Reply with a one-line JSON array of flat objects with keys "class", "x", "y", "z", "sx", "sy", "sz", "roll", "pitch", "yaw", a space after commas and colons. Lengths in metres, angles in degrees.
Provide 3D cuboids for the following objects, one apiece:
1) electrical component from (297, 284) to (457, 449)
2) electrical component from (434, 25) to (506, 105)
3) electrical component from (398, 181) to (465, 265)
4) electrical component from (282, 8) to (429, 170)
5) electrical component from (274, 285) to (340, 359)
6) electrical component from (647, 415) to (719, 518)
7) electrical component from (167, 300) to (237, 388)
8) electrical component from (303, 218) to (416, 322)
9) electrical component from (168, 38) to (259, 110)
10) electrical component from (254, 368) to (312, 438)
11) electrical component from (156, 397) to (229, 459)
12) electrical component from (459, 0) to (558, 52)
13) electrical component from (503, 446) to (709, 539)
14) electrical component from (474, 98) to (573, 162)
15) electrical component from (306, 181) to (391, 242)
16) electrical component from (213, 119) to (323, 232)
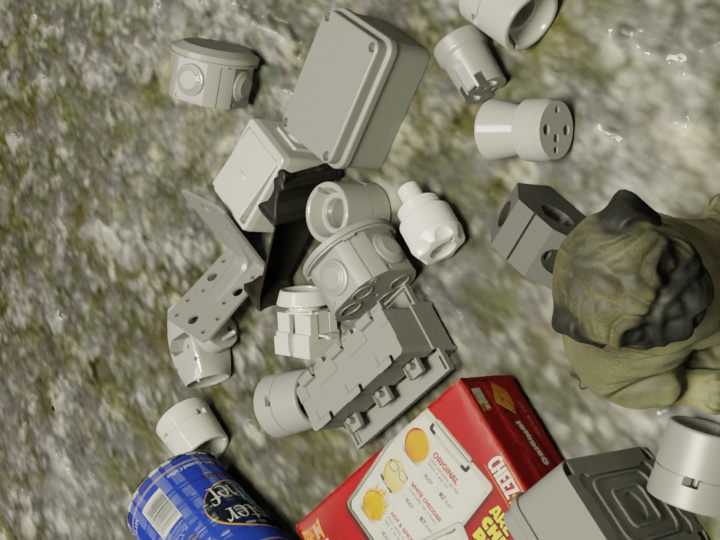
[{"class": "electrical component", "x": 0.009, "y": 0.078, "z": 0.848, "sx": 0.121, "sy": 0.063, "sz": 0.078, "roll": -46, "pitch": 59, "yaw": 35}, {"class": "electrical component", "x": 0.082, "y": -0.151, "z": 0.793, "sx": 0.040, "sy": 0.040, "sz": 0.046, "roll": -40, "pitch": 70, "yaw": 37}, {"class": "electrical component", "x": 0.050, "y": -0.039, "z": 0.822, "sx": 0.043, "sy": 0.043, "sz": 0.062, "roll": -47, "pitch": 57, "yaw": 34}, {"class": "electrical component", "x": -0.006, "y": -0.145, "z": 0.868, "sx": 0.078, "sy": 0.057, "sz": 0.113, "roll": 42, "pitch": 118, "yaw": 37}, {"class": "electrical component", "x": -0.046, "y": 0.043, "z": 0.916, "sx": 0.066, "sy": 0.048, "sz": 0.055, "roll": 5, "pitch": 100, "yaw": 45}, {"class": "electrical component", "x": 0.208, "y": 0.119, "z": 0.656, "sx": 0.055, "sy": 0.055, "sz": 0.047, "roll": 18, "pitch": 99, "yaw": 44}, {"class": "electrical component", "x": -0.142, "y": 0.063, "z": 1.012, "sx": 0.079, "sy": 0.043, "sz": 0.077, "roll": -31, "pitch": 68, "yaw": 41}, {"class": "electrical component", "x": 0.000, "y": 0.000, "z": 0.847, "sx": 0.080, "sy": 0.080, "sz": 0.051, "roll": -47, "pitch": 64, "yaw": 34}, {"class": "electrical component", "x": -0.135, "y": -0.180, "z": 0.982, "sx": 0.080, "sy": 0.080, "sz": 0.051, "roll": 29, "pitch": 115, "yaw": 41}, {"class": "electrical component", "x": -0.055, "y": 0.112, "z": 0.919, "sx": 0.047, "sy": 0.055, "sz": 0.055, "roll": -19, "pitch": 77, "yaw": 40}, {"class": "electrical component", "x": -0.158, "y": 0.157, "z": 1.021, "sx": 0.047, "sy": 0.055, "sz": 0.055, "roll": 48, "pitch": 122, "yaw": 29}, {"class": "electrical component", "x": 0.106, "y": -0.188, "z": 0.759, "sx": 0.047, "sy": 0.055, "sz": 0.055, "roll": 48, "pitch": 122, "yaw": 29}, {"class": "electrical component", "x": 0.153, "y": 0.161, "z": 0.669, "sx": 0.057, "sy": 0.113, "sz": 0.078, "roll": -48, "pitch": 58, "yaw": 30}, {"class": "electrical component", "x": 0.115, "y": -0.098, "z": 0.756, "sx": 0.055, "sy": 0.045, "sz": 0.045, "roll": 7, "pitch": 95, "yaw": 44}, {"class": "electrical component", "x": -0.011, "y": -0.046, "z": 0.879, "sx": 0.055, "sy": 0.047, "sz": 0.055, "roll": 0, "pitch": 90, "yaw": 45}, {"class": "electrical component", "x": -0.078, "y": -0.087, "z": 0.936, "sx": 0.061, "sy": 0.061, "sz": 0.096, "roll": 52, "pitch": 124, "yaw": 32}]
